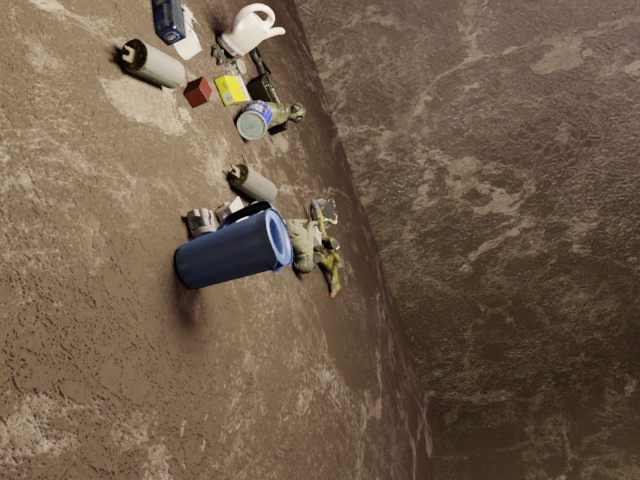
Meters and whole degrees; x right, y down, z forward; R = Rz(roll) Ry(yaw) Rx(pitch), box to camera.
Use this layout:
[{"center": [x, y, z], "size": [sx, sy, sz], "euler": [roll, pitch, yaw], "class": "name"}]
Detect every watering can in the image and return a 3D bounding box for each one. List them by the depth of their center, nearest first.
[{"center": [-0.251, -0.764, 1.915], "size": [0.104, 0.223, 0.349], "euler": [55, 14, 4], "class": "watering can"}]

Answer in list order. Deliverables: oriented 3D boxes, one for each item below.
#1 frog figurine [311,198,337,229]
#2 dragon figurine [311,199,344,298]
[{"center": [0.007, -0.118, 2.340], "size": [0.137, 0.124, 0.159], "euler": [61, -20, -8], "class": "frog figurine"}, {"center": [0.023, 0.042, 2.221], "size": [0.239, 0.122, 0.416], "euler": [82, -3, -72], "class": "dragon figurine"}]
